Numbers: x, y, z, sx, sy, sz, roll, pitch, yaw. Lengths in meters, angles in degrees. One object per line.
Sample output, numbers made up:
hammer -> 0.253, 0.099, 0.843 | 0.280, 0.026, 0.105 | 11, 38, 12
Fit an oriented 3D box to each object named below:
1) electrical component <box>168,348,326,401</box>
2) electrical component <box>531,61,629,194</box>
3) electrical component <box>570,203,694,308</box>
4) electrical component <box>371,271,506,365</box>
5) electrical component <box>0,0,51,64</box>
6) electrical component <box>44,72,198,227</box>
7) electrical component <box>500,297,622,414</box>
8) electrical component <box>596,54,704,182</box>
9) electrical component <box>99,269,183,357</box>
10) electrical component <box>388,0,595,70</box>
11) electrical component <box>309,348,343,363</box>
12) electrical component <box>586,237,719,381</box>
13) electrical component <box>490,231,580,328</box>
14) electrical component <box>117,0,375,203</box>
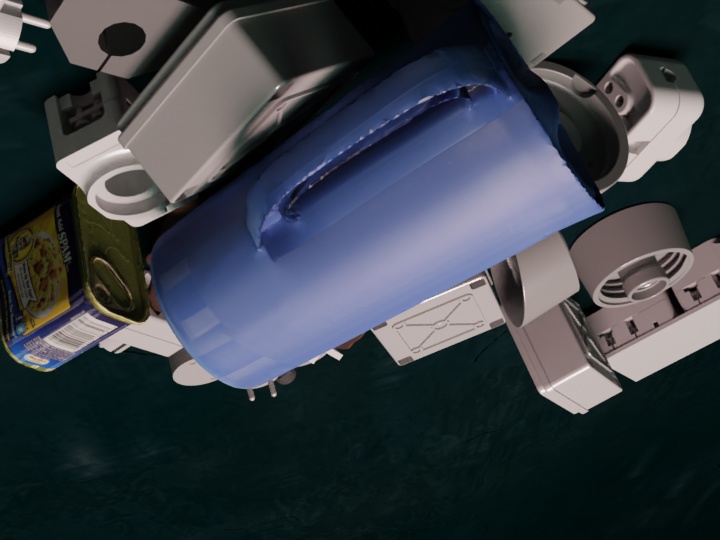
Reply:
electrical component -> -0.091, 0.077, 0.916 | 0.138, 0.073, 0.052 | -9, 150, -18
electrical component -> 0.122, -0.083, 0.739 | 0.108, 0.108, 0.060 | -4, 154, -25
electrical component -> 0.255, -0.006, 0.992 | 0.108, 0.060, 0.108 | -15, 151, -8
electrical component -> 0.061, 0.025, 0.936 | 0.109, 0.056, 0.108 | -23, 151, 7
electrical component -> -0.193, -0.125, 0.534 | 0.076, 0.047, 0.083 | 9, 141, -41
electrical component -> -0.143, -0.069, 0.653 | 0.050, 0.055, 0.089 | -25, 151, 10
electrical component -> 0.196, 0.074, 1.047 | 0.056, 0.108, 0.109 | -32, 149, 17
electrical component -> 0.202, -0.110, 0.790 | 0.059, 0.053, 0.095 | 0, 146, -30
electrical component -> -0.180, 0.039, 0.825 | 0.076, 0.047, 0.083 | -32, 149, 22
electrical component -> 0.081, -0.156, 0.643 | 0.100, 0.048, 0.100 | -35, 147, 27
electrical component -> -0.043, 0.034, 0.872 | 0.063, 0.081, 0.042 | -53, 147, 1
electrical component -> 0.339, 0.038, 1.119 | 0.186, 0.060, 0.105 | -32, 149, 22
electrical component -> 0.135, -0.010, 0.878 | 0.064, 0.099, 0.099 | -26, 151, 0
electrical component -> -0.063, -0.099, 0.601 | 0.109, 0.056, 0.109 | -40, 176, 34
